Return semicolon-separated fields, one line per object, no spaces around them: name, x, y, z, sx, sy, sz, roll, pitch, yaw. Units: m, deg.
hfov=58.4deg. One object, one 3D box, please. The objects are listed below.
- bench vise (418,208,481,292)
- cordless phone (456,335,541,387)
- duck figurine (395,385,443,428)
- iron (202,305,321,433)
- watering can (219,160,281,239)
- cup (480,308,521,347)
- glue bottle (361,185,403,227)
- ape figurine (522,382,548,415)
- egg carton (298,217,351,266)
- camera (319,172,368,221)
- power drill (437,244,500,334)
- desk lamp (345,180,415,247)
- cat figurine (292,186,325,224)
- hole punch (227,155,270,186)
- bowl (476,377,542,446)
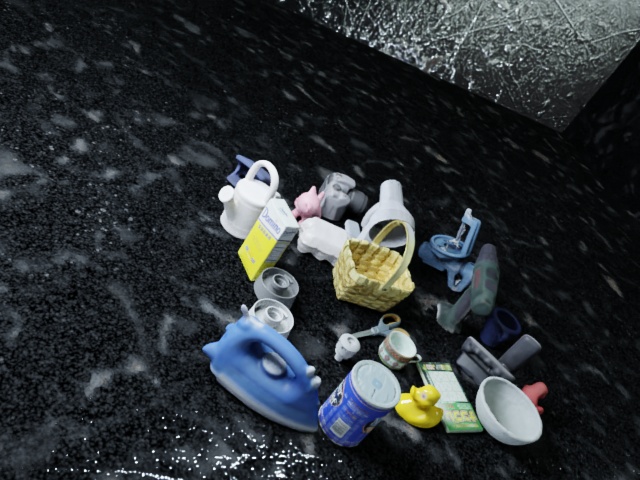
bench vise;0.417;0.026;1.654;0.207;0.219;0.121;32;33;-1
cordless phone;0.435;0.270;1.390;0.147;0.185;0.094;43;35;14
duck figurine;0.222;0.344;1.209;0.105;0.086;0.077;27;34;-9
iron;-0.079;0.234;1.050;0.258;0.141;0.119;37;34;6
watering can;-0.160;-0.100;1.359;0.101;0.194;0.173;38;34;8
cup;0.472;0.250;1.528;0.091;0.095;0.118;32;33;-1
glue bottle;0.191;-0.092;1.659;0.078;0.173;0.037;27;34;-8
ape figurine;0.520;0.383;1.400;0.076;0.092;0.078;22;35;-16
egg carton;0.014;0.005;1.482;0.150;0.069;0.107;23;35;-15
camera;0.074;-0.125;1.669;0.137;0.100;0.143;23;35;-15
power drill;0.395;0.138;1.503;0.076;0.208;0.229;28;34;-7
desk lamp;0.160;-0.045;1.537;0.118;0.213;0.203;19;36;-20
cat figurine;-0.026;-0.095;1.534;0.067;0.117;0.128;40;34;11
hole punch;-0.179;-0.178;1.537;0.108;0.091;0.101;41;34;12
bowl;0.416;0.402;1.306;0.168;0.074;0.167;22;35;-16
